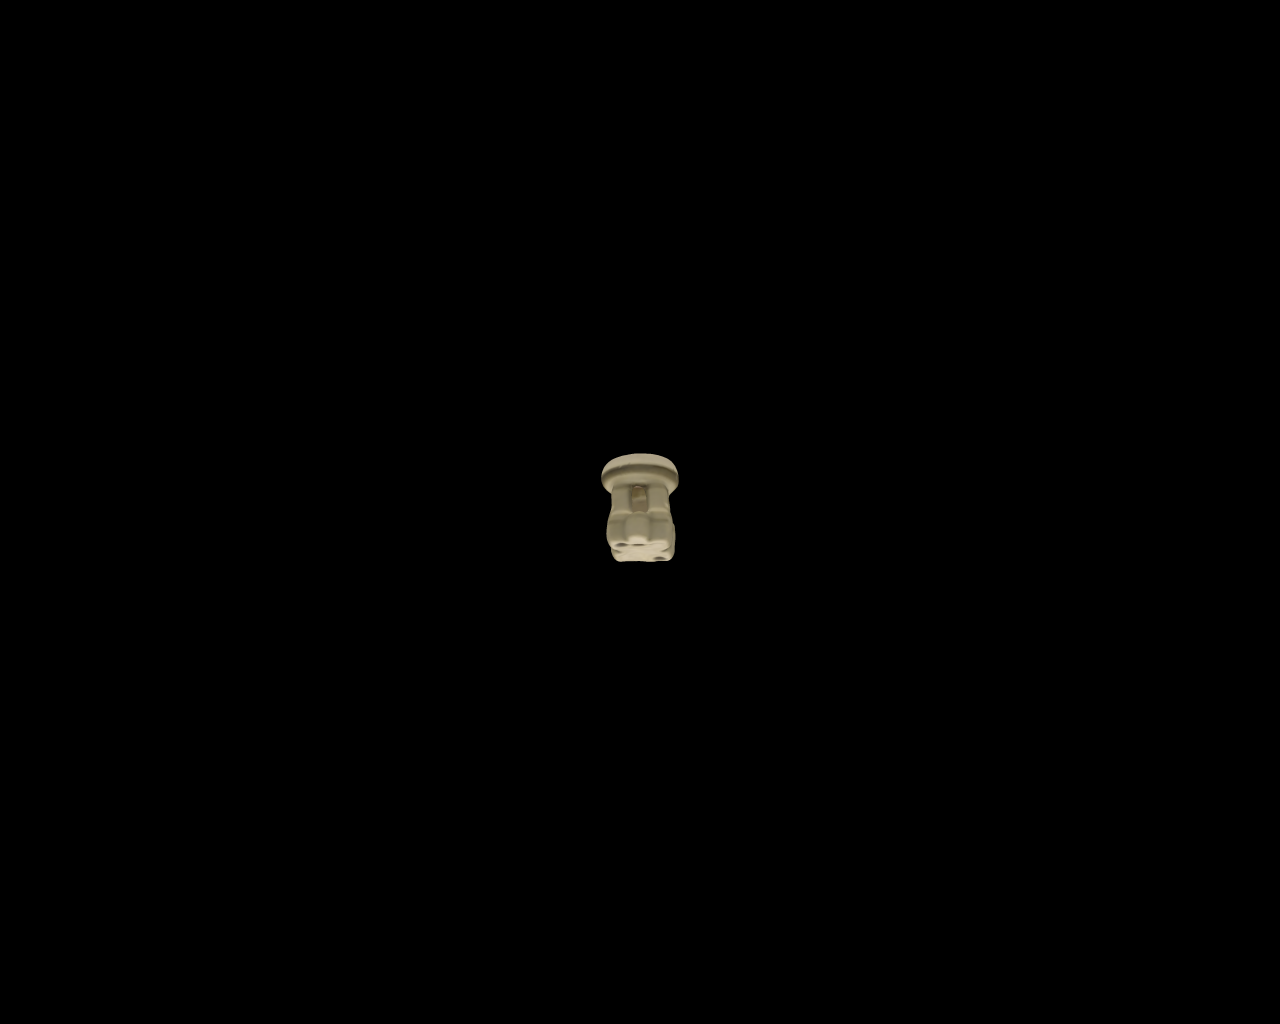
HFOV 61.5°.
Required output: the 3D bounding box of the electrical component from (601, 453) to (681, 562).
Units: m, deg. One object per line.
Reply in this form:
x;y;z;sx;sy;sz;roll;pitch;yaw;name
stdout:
0.001;-0.003;0.650;0.048;0.055;0.066;-1;-19;3;electrical component
